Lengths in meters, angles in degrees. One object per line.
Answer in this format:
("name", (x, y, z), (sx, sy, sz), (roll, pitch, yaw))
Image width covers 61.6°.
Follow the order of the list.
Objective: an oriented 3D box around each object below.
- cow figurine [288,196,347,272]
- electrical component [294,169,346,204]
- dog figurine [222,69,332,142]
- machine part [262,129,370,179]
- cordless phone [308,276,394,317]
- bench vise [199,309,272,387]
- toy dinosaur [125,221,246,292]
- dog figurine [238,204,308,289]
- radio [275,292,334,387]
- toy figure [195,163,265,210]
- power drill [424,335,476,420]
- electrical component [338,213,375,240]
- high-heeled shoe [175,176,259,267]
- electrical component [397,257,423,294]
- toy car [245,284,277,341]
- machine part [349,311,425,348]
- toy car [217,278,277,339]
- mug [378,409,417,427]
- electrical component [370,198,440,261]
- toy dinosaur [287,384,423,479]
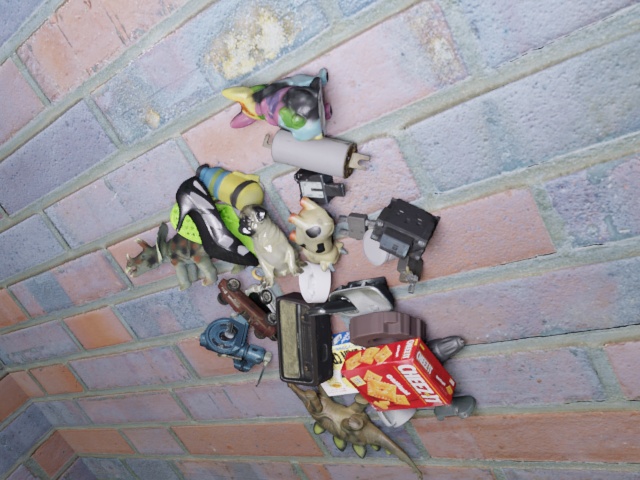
("cow figurine", (-0.003, -0.004, 1.217), (0.127, 0.085, 0.194), (31, 156, 14))
("electrical component", (0.006, -0.120, 1.176), (0.119, 0.048, 0.074), (1, 121, 29))
("dog figurine", (-0.091, -0.259, 1.061), (0.219, 0.192, 0.108), (-3, 126, 14))
("machine part", (-0.013, -0.182, 1.126), (0.243, 0.079, 0.079), (16, 127, 19))
("cordless phone", (0.069, 0.140, 1.219), (0.147, 0.184, 0.088), (-13, 85, 35))
("bench vise", (-0.236, 0.284, 1.544), (0.224, 0.129, 0.240), (26, 134, 9))
("toy dinosaur", (-0.327, 0.023, 1.424), (0.405, 0.131, 0.192), (-15, 103, 26))
("dog figurine", (-0.119, 0.000, 1.261), (0.190, 0.121, 0.172), (66, 171, -6))
("radio", (-0.040, 0.254, 1.378), (0.131, 0.073, 0.229), (2, 99, 38))
("toy figure", (-0.217, -0.121, 1.276), (0.180, 0.089, 0.082), (23, 136, 11))
("power drill", (0.292, 0.335, 1.301), (0.232, 0.086, 0.207), (-26, 110, 40))
("electrical component", (0.086, -0.028, 1.210), (0.094, 0.021, 0.063), (8, 124, 24))
("high-heeled shoe", (-0.235, -0.041, 1.271), (0.248, 0.145, 0.086), (30, 151, -29))
("electrical component", (0.199, 0.054, 1.157), (0.045, 0.102, 0.078), (-11, 137, 42))
("toy car", (-0.133, 0.204, 1.470), (0.073, 0.056, 0.201), (-21, 106, 40))
("machine part", (0.155, 0.217, 1.257), (0.179, 0.056, 0.179), (2, 154, 1))
("toy car", (-0.197, 0.184, 1.425), (0.202, 0.053, 0.089), (42, 136, 1))
("mug", (0.185, 0.431, 1.415), (0.107, 0.109, 0.081), (52, 137, 7))
("electrical component", (0.171, -0.020, 1.094), (0.115, 0.134, 0.058), (23, 130, 12))
("toy dinosaur", (0.089, 0.525, 1.534), (0.472, 0.105, 0.198), (27, 138, 23))
